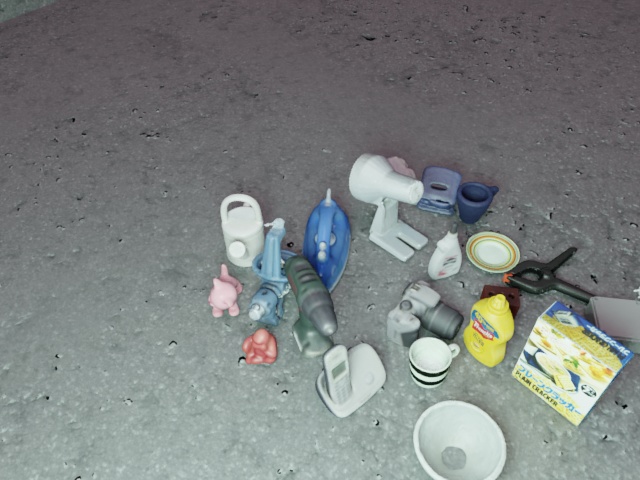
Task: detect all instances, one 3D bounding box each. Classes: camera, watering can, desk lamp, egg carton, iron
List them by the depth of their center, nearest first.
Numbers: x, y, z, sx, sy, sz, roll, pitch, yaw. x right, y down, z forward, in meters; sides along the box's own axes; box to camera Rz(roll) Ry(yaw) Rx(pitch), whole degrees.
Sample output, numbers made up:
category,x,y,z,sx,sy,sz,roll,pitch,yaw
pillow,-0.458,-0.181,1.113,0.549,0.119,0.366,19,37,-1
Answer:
category,x,y,z,sx,sy,sz,roll,pitch,yaw
camera,0.233,0.166,1.246,0.136,0.101,0.143,28,54,23
watering can,-0.181,-0.028,1.360,0.101,0.194,0.172,-15,49,-12
iron,0.013,0.005,1.365,0.118,0.141,0.258,3,48,3
desk lamp,0.173,-0.090,1.402,0.202,0.214,0.118,35,57,28
egg carton,0.184,-0.168,1.569,0.150,0.069,0.107,-19,50,-16

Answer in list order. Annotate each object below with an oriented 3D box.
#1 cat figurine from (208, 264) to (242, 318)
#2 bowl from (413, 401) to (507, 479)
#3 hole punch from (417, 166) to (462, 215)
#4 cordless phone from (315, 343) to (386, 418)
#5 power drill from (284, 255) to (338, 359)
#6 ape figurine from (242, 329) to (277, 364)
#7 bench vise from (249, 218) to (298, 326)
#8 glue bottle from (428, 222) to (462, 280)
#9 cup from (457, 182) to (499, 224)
category,x,y,z,sx,sy,sz,roll,pitch,yaw
cat figurine,-0.215,0.114,1.284,0.067,0.118,0.127,-3,48,-2
bowl,0.253,0.390,1.062,0.167,0.075,0.167,0,48,0
hole punch,0.318,-0.132,1.522,0.108,0.091,0.101,13,49,12
cordless phone,0.061,0.248,1.116,0.148,0.185,0.094,-36,57,-27
power drill,-0.015,0.151,1.188,0.076,0.208,0.229,-16,50,-14
ape figurine,-0.123,0.219,1.205,0.077,0.092,0.076,33,56,27
bench vise,-0.093,0.073,1.252,0.121,0.220,0.207,0,48,1
glue bottle,0.298,0.021,1.328,0.078,0.173,0.037,-18,50,-15
cup,0.405,-0.093,1.484,0.118,0.095,0.091,-19,50,-16
